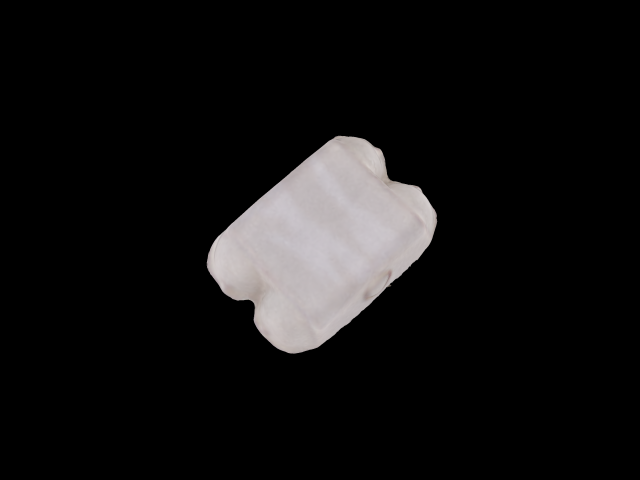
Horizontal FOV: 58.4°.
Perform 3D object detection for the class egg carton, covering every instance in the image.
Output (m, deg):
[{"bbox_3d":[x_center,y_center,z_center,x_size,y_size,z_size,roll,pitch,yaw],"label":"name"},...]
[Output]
[{"bbox_3d":[0.004,0.001,0.400,0.150,0.069,0.107,-43,78,-11],"label":"egg carton"}]
